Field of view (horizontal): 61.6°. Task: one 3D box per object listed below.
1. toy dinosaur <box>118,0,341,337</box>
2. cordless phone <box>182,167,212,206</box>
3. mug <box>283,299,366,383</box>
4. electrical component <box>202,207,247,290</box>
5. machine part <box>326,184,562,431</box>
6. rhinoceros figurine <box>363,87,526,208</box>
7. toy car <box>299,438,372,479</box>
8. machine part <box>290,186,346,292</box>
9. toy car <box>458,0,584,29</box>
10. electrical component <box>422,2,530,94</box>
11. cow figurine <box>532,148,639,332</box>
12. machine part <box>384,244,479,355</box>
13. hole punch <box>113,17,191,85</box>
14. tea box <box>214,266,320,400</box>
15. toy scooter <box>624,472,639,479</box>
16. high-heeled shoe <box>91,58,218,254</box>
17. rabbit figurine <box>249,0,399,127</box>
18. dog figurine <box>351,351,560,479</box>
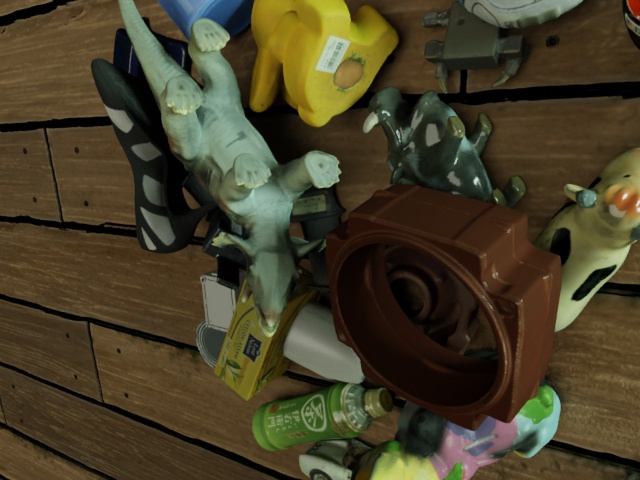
[{"bbox_3d":[-0.109,-0.097,0.603,0.405,0.131,0.192,57,149,9],"label":"toy dinosaur"},{"bbox_3d":[-0.153,-0.100,0.742,0.184,0.089,0.146,46,124,0],"label":"cordless phone"},{"bbox_3d":[0.015,0.145,0.693,0.107,0.081,0.109,25,129,18],"label":"mug"},{"bbox_3d":[-0.112,0.005,0.698,0.075,0.119,0.047,28,119,-23],"label":"electrical component"},{"bbox_3d":[0.104,0.061,0.499,0.201,0.087,0.201,20,127,38],"label":"machine part"},{"bbox_3d":[0.124,-0.083,0.558,0.190,0.073,0.112,55,136,5],"label":"rhinoceros figurine"},{"bbox_3d":[0.066,0.302,0.706,0.202,0.073,0.056,-2,104,34],"label":"toy car"},{"bbox_3d":[-0.001,-0.002,0.684,0.084,0.039,0.138,-12,95,27],"label":"machine part"},{"bbox_3d":[0.173,-0.230,0.443,0.162,0.109,0.103,-18,91,26],"label":"toy car"},{"bbox_3d":[0.149,-0.189,0.524,0.102,0.045,0.078,1,77,31],"label":"electrical component"},{"bbox_3d":[0.231,0.004,0.474,0.086,0.127,0.194,37,124,16],"label":"cow figurine"},{"bbox_3d":[0.104,0.062,0.621,0.180,0.056,0.179,11,111,30],"label":"machine part"},{"bbox_3d":[-0.255,-0.233,0.753,0.116,0.092,0.142,25,120,29],"label":"hole punch"},{"bbox_3d":[-0.071,0.120,0.729,0.068,0.098,0.169,33,121,22],"label":"tea box"},{"bbox_3d":[0.359,0.273,0.503,0.184,0.075,0.135,17,114,25],"label":"toy scooter"},{"bbox_3d":[-0.231,-0.091,0.674,0.145,0.086,0.248,-23,116,23],"label":"high-heeled shoe"},{"bbox_3d":[-0.018,-0.216,0.601,0.173,0.122,0.162,51,136,28],"label":"rabbit figurine"},{"bbox_3d":[0.133,0.213,0.548,0.192,0.219,0.108,-22,95,37],"label":"dog figurine"}]
